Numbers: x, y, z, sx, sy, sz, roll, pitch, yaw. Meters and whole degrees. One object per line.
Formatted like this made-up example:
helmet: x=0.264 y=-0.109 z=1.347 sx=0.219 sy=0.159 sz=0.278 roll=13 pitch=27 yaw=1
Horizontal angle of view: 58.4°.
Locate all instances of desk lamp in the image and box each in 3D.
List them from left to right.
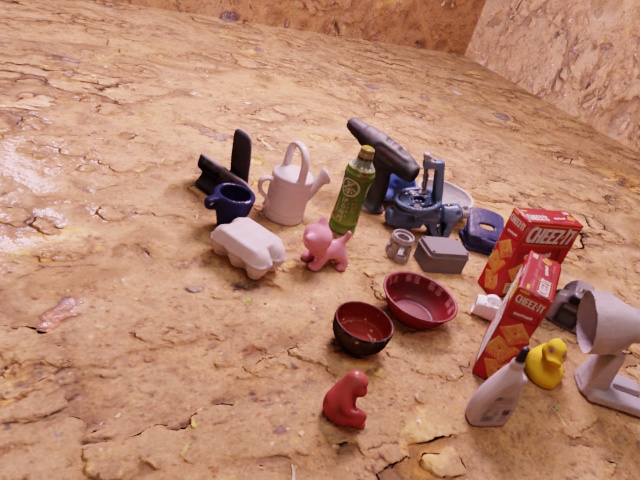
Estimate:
desk lamp: x=0.574 y=0.210 z=1.103 sx=0.203 sy=0.213 sz=0.118 roll=18 pitch=31 yaw=0

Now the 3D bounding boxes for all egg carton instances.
egg carton: x=-0.146 y=0.014 z=1.175 sx=0.150 sy=0.069 sz=0.107 roll=32 pitch=34 yaw=21

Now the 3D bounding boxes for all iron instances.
iron: x=0.205 y=-0.209 z=1.640 sx=0.119 sy=0.141 sz=0.257 roll=6 pitch=33 yaw=-19

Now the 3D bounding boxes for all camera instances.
camera: x=0.613 y=0.147 z=1.331 sx=0.143 sy=0.101 sz=0.137 roll=29 pitch=33 yaw=17

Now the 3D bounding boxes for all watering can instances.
watering can: x=-0.060 y=-0.141 z=1.345 sx=0.100 sy=0.194 sz=0.173 roll=36 pitch=35 yaw=27

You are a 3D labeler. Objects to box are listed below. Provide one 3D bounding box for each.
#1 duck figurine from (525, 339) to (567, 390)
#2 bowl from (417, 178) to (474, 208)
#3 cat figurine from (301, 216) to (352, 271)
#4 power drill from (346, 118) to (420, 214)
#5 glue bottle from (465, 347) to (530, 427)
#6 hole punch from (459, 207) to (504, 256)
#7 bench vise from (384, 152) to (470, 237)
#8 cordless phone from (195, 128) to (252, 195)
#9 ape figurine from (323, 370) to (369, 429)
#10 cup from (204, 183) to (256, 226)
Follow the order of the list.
duck figurine: x=0.455 y=0.231 z=1.131 sx=0.077 sy=0.086 sz=0.105 roll=23 pitch=31 yaw=8
bowl: x=0.342 y=-0.103 z=1.610 sx=0.167 sy=0.075 sz=0.167 roll=13 pitch=31 yaw=-8
cat figurine: x=0.011 y=0.004 z=1.226 sx=0.128 sy=0.118 sz=0.067 roll=-2 pitch=36 yaw=-29
power drill: x=0.141 y=-0.185 z=1.505 sx=0.229 sy=0.208 sz=0.076 roll=30 pitch=33 yaw=19
glue bottle: x=0.307 y=0.242 z=0.952 sx=0.078 sy=0.173 sz=0.037 roll=6 pitch=33 yaw=-18
hole punch: x=0.435 y=-0.023 z=1.515 sx=0.109 sy=0.091 sz=0.101 roll=14 pitch=31 yaw=-7
bench vise: x=0.288 y=-0.117 z=1.463 sx=0.208 sy=0.220 sz=0.121 roll=2 pitch=35 yaw=-25
cordless phone: x=-0.216 y=-0.191 z=1.350 sx=0.147 sy=0.185 sz=0.094 roll=33 pitch=34 yaw=23
ape figurine: x=0.048 y=0.243 z=0.894 sx=0.076 sy=0.092 sz=0.078 roll=17 pitch=31 yaw=-2
cup: x=-0.203 y=-0.062 z=1.242 sx=0.118 sy=0.095 sz=0.091 roll=-14 pitch=44 yaw=-42
